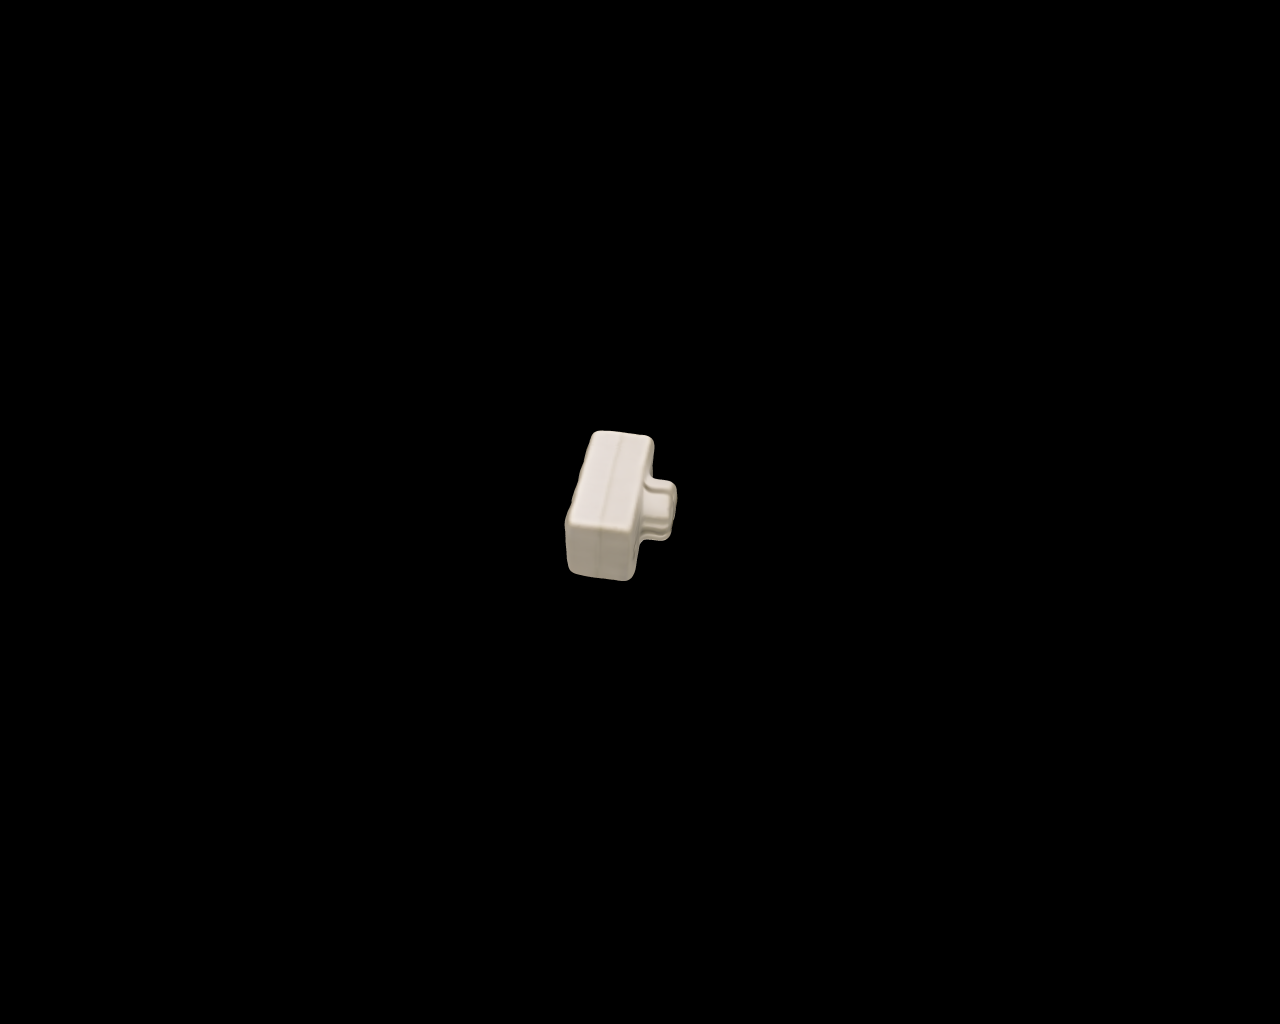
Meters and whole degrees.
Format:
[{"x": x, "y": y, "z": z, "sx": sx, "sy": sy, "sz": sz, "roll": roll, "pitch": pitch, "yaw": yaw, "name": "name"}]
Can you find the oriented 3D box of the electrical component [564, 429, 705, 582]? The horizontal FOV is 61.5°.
[{"x": 0.001, "y": -0.003, "z": 0.650, "sx": 0.076, "sy": 0.083, "sz": 0.047, "roll": 7, "pitch": -43, "yaw": 7, "name": "electrical component"}]
